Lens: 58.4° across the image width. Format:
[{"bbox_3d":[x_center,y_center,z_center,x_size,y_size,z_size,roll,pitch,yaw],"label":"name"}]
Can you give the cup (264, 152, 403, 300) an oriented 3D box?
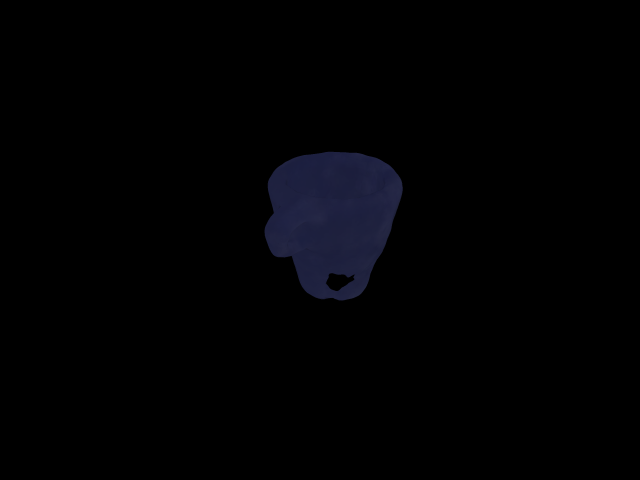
[{"bbox_3d":[0.004,0.001,0.400,0.091,0.095,0.118,18,36,27],"label":"cup"}]
